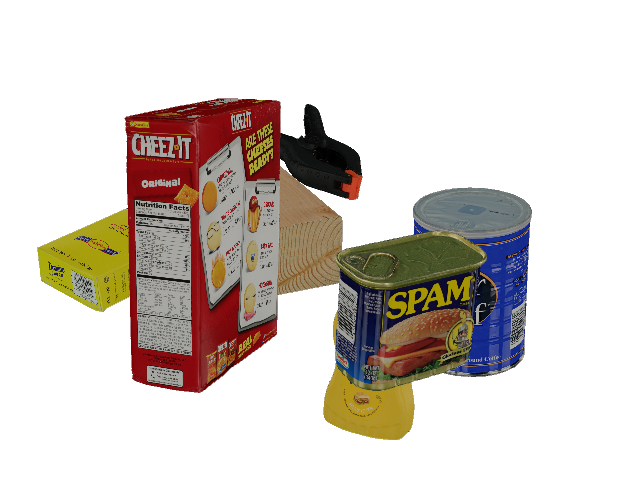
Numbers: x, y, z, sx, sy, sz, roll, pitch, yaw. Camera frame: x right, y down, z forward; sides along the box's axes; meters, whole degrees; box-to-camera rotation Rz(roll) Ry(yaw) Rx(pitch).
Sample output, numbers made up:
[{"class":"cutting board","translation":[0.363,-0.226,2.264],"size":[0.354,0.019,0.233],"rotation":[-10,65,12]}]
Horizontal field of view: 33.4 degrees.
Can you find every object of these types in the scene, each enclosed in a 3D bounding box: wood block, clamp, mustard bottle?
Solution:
[{"class":"wood block","translation":[-0.057,-0.020,1.344],"size":[0.090,0.090,0.206],"rotation":[-10,26,-22]},{"class":"clamp","translation":[-0.022,-0.095,1.136],"size":[0.120,0.039,0.172],"rotation":[-15,38,-23]},{"class":"mustard bottle","translation":[0.059,0.111,1.139],"size":[0.096,0.192,0.058],"rotation":[12,14,24]}]

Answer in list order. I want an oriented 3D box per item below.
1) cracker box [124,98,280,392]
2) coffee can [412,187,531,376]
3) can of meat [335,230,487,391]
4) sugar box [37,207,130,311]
[{"class":"cracker box","translation":[-0.094,-0.003,0.878],"size":[0.072,0.214,0.164],"rotation":[5,13,19]},{"class":"coffee can","translation":[0.134,0.036,0.954],"size":[0.103,0.140,0.103],"rotation":[-2,23,1]},{"class":"can of meat","translation":[0.060,0.048,0.731],"size":[0.101,0.084,0.058],"rotation":[-11,28,-28]},{"class":"sugar box","translation":[-0.185,0.006,1.077],"size":[0.093,0.048,0.175],"rotation":[23,38,33]}]
